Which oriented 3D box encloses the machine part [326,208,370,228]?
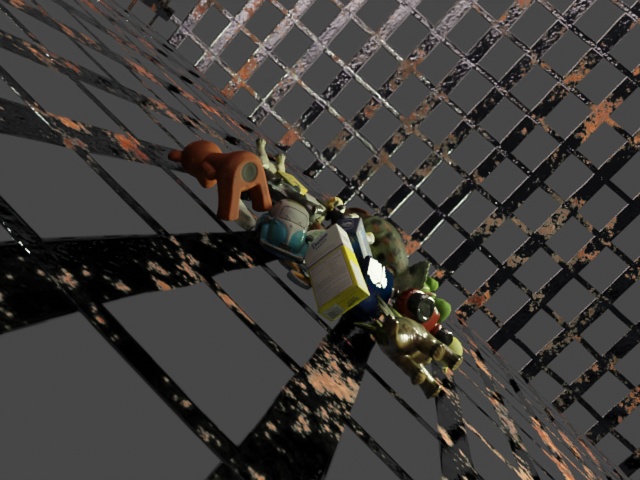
[{"bbox_3d":[0.096,-0.001,1.492,0.179,0.179,0.056,44,6,5],"label":"machine part"}]

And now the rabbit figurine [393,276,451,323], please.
[{"bbox_3d":[0.275,0.176,1.472,0.121,0.159,0.170,36,1,-36],"label":"rabbit figurine"}]

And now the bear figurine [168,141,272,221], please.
[{"bbox_3d":[-0.196,-0.120,1.025,0.196,0.131,0.120,13,23,41],"label":"bear figurine"}]

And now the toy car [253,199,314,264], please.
[{"bbox_3d":[-0.066,-0.027,1.053,0.109,0.103,0.162,27,13,-16],"label":"toy car"}]

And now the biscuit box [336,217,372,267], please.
[{"bbox_3d":[0.085,0.044,1.239,0.063,0.059,0.202,-69,147,-47],"label":"biscuit box"}]

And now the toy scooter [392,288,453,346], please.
[{"bbox_3d":[0.217,0.169,1.227,0.183,0.075,0.135,51,-16,-31],"label":"toy scooter"}]

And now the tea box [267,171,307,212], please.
[{"bbox_3d":[-0.102,-0.124,1.436,0.068,0.098,0.169,44,7,6],"label":"tea box"}]

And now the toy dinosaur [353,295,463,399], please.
[{"bbox_3d":[0.180,0.208,1.075,0.199,0.105,0.470,43,-4,31],"label":"toy dinosaur"}]

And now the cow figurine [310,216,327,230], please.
[{"bbox_3d":[-0.003,-0.004,1.341,0.195,0.085,0.127,48,9,18],"label":"cow figurine"}]

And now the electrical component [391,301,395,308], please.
[{"bbox_3d":[0.237,0.212,1.580,0.063,0.021,0.094,31,15,-52],"label":"electrical component"}]

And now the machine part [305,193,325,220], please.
[{"bbox_3d":[-0.045,-0.102,1.661,0.079,0.079,0.243,46,8,21],"label":"machine part"}]

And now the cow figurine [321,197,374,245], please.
[{"bbox_3d":[0.054,-0.042,1.322,0.167,0.068,0.098,53,17,23],"label":"cow figurine"}]

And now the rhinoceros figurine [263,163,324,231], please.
[{"bbox_3d":[-0.080,-0.093,1.175,0.190,0.073,0.112,40,10,21],"label":"rhinoceros figurine"}]

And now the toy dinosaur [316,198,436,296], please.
[{"bbox_3d":[0.154,0.023,1.403,0.405,0.192,0.131,64,-7,11],"label":"toy dinosaur"}]

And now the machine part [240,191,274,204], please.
[{"bbox_3d":[-0.142,-0.097,1.256,0.084,0.039,0.138,19,0,34],"label":"machine part"}]

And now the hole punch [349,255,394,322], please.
[{"bbox_3d":[0.100,0.104,1.153,0.142,0.092,0.116,41,39,-43],"label":"hole punch"}]

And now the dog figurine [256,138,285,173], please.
[{"bbox_3d":[-0.156,-0.167,1.468,0.172,0.121,0.191,35,25,-25],"label":"dog figurine"}]

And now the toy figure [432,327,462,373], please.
[{"bbox_3d":[0.331,0.282,1.435,0.082,0.089,0.180,38,10,8],"label":"toy figure"}]
